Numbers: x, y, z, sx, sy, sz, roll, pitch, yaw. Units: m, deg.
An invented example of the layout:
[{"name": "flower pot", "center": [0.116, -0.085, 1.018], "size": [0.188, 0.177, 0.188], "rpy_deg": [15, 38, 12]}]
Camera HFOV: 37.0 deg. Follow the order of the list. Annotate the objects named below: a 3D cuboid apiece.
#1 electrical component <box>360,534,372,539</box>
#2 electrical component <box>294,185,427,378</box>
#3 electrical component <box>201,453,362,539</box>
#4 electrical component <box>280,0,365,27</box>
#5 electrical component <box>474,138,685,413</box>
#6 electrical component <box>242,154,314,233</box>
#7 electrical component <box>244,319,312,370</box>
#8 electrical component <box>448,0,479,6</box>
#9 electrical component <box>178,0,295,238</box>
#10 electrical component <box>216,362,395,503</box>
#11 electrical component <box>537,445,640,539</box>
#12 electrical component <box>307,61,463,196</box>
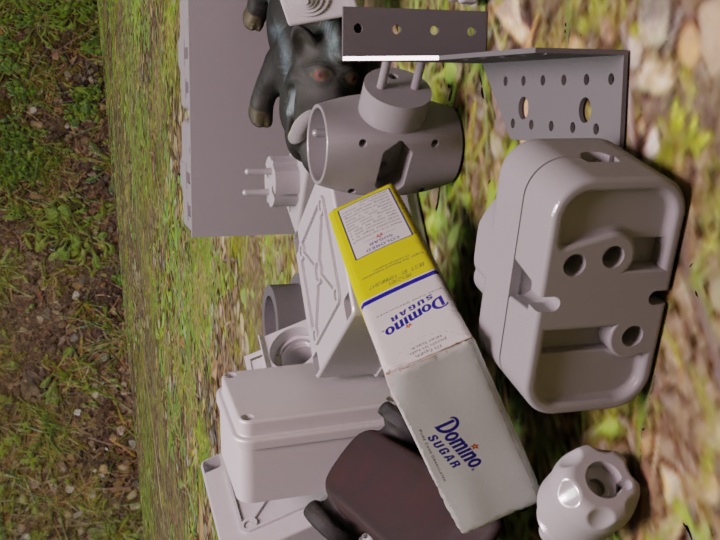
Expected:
[{"name": "electrical component", "center": [0.004, 0.156, 0.681], "size": [0.035, 0.061, 0.035], "rpy_deg": [177, 90, -73]}, {"name": "electrical component", "center": [0.000, 0.000, 0.679], "size": [0.108, 0.056, 0.108], "rpy_deg": [118, 145, -60]}, {"name": "electrical component", "center": [-0.046, 0.164, 0.754], "size": [0.108, 0.109, 0.056], "rpy_deg": [-120, 9, -56]}, {"name": "electrical component", "center": [-0.029, -0.210, 0.663], "size": [0.099, 0.048, 0.099], "rpy_deg": [-83, -20, -46]}, {"name": "electrical component", "center": [0.081, -0.001, 0.418], "size": [0.059, 0.054, 0.095], "rpy_deg": [-125, 36, -60]}, {"name": "electrical component", "center": [-0.048, -0.065, 0.790], "size": [0.047, 0.077, 0.065], "rpy_deg": [-111, 25, -46]}, {"name": "electrical component", "center": [-0.040, 0.073, 0.793], "size": [0.063, 0.081, 0.042], "rpy_deg": [64, -174, -45]}, {"name": "electrical component", "center": [0.033, -0.157, 0.537], "size": [0.048, 0.062, 0.048], "rpy_deg": [177, 90, -73]}, {"name": "electrical component", "center": [-0.089, -0.124, 0.866], "size": [0.060, 0.105, 0.186], "rpy_deg": [-148, 57, -69]}, {"name": "electrical component", "center": [-0.033, 0.102, 0.706], "size": [0.078, 0.113, 0.057], "rpy_deg": [-129, 37, -63]}, {"name": "electrical component", "center": [0.089, 0.097, 0.441], "size": [0.061, 0.035, 0.035], "rpy_deg": [109, 153, -55]}, {"name": "electrical component", "center": [0.016, -0.082, 0.578], "size": [0.043, 0.077, 0.079], "rpy_deg": [-108, 23, -43]}]
